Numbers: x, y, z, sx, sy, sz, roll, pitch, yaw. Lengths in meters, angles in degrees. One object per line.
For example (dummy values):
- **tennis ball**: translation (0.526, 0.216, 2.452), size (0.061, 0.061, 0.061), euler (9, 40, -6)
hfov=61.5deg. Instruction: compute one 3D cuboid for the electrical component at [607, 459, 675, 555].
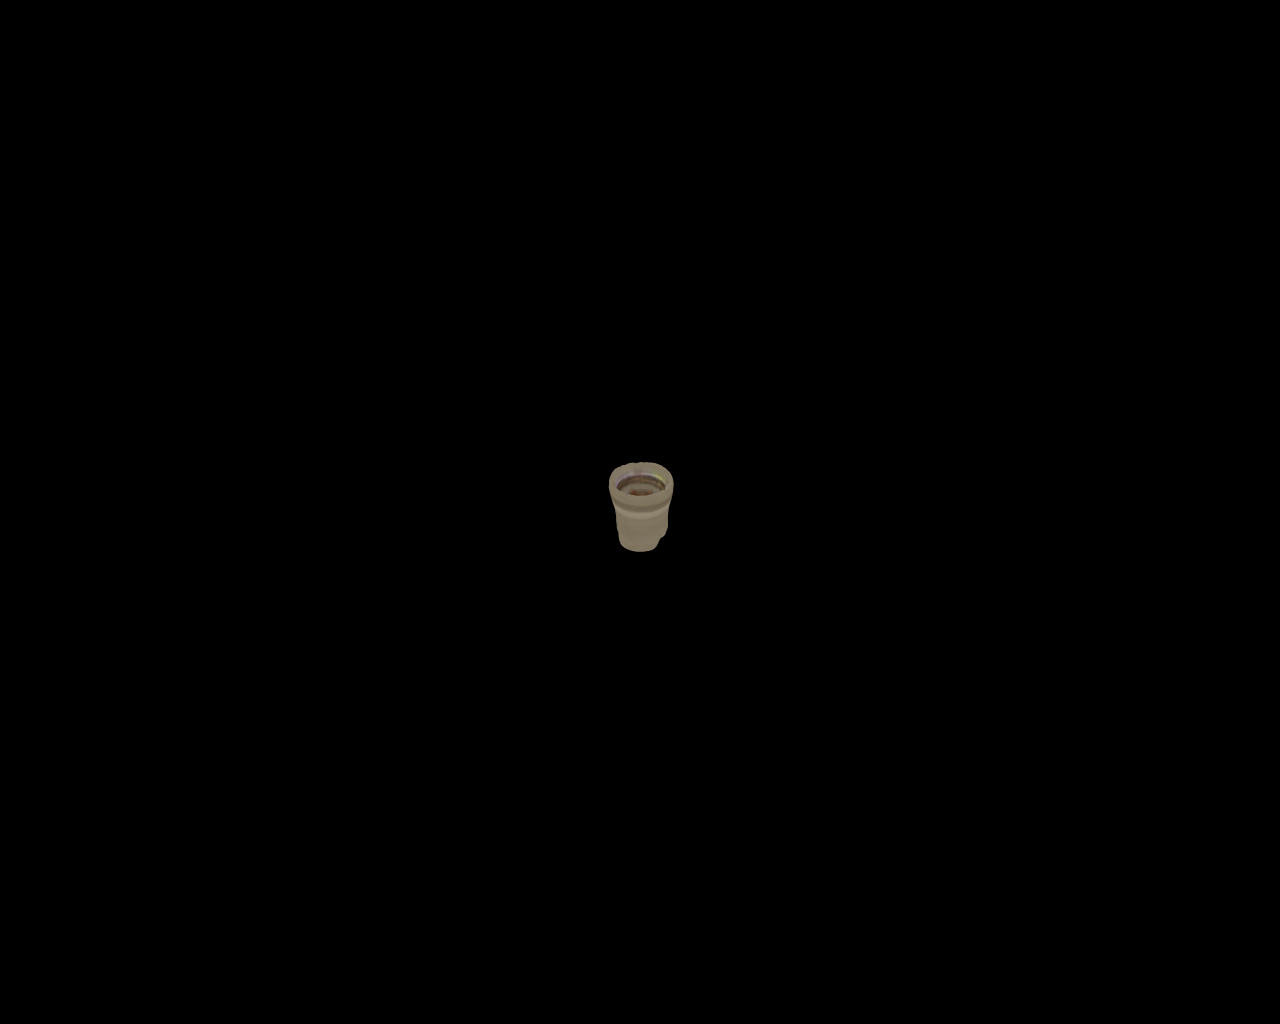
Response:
- **electrical component**: translation (0.001, -0.003, 0.650), size (0.040, 0.046, 0.040), euler (0, 36, 0)
